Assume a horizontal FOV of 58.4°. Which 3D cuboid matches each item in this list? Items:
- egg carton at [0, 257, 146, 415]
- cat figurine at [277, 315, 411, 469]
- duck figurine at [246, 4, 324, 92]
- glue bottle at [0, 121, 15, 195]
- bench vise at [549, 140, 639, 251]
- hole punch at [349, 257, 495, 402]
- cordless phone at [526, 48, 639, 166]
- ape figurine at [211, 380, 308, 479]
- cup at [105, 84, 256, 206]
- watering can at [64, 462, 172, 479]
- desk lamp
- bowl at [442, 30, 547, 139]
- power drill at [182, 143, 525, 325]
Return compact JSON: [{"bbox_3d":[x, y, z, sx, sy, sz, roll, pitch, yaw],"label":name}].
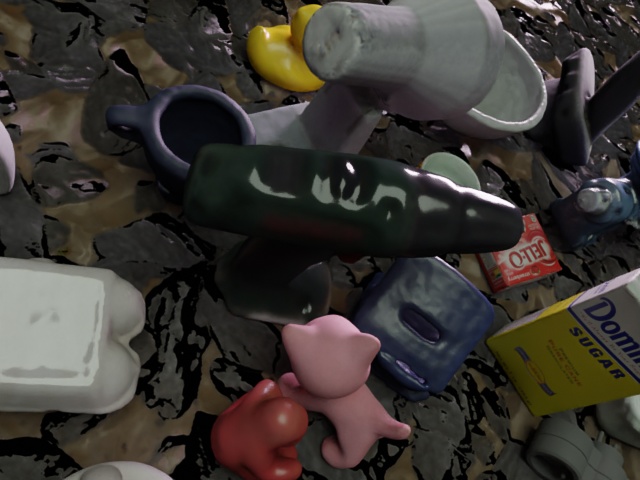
[{"bbox_3d":[-0.201,0.066,0.400,0.151,0.069,0.107,8,63,-21],"label":"egg carton"},{"bbox_3d":[0.019,0.112,0.450,0.128,0.117,0.067,49,57,4],"label":"cat figurine"},{"bbox_3d":[-0.021,-0.212,0.605,0.105,0.086,0.077,8,63,-21],"label":"duck figurine"},{"bbox_3d":[-0.253,-0.084,0.386,0.078,0.173,0.037,0,66,-24],"label":"glue bottle"},{"bbox_3d":[0.389,-0.057,0.640,0.208,0.219,0.121,-31,81,-32],"label":"bench vise"},{"bbox_3d":[0.087,0.077,0.514,0.109,0.091,0.101,38,57,-4],"label":"hole punch"},{"bbox_3d":[0.356,-0.194,0.710,0.094,0.184,0.147,24,59,-12],"label":"cordless phone"},{"bbox_3d":[-0.037,0.141,0.426,0.076,0.092,0.078,12,62,-19],"label":"ape figurine"},{"bbox_3d":[-0.123,-0.072,0.486,0.118,0.094,0.091,10,63,-20],"label":"cup"},{"bbox_3d":[-0.110,0.172,0.317,0.173,0.193,0.101,-27,79,-32],"label":"watering can"},{"bbox_3d":[0.033,-0.131,0.515,0.204,0.213,0.118,-21,76,-31],"label":"desk lamp"},{"bbox_3d":[0.184,-0.184,0.692,0.168,0.074,0.167,10,63,-20],"label":"bowl"},{"bbox_3d":[0.004,0.002,0.442,0.230,0.208,0.075,12,62,-19],"label":"power drill"}]
